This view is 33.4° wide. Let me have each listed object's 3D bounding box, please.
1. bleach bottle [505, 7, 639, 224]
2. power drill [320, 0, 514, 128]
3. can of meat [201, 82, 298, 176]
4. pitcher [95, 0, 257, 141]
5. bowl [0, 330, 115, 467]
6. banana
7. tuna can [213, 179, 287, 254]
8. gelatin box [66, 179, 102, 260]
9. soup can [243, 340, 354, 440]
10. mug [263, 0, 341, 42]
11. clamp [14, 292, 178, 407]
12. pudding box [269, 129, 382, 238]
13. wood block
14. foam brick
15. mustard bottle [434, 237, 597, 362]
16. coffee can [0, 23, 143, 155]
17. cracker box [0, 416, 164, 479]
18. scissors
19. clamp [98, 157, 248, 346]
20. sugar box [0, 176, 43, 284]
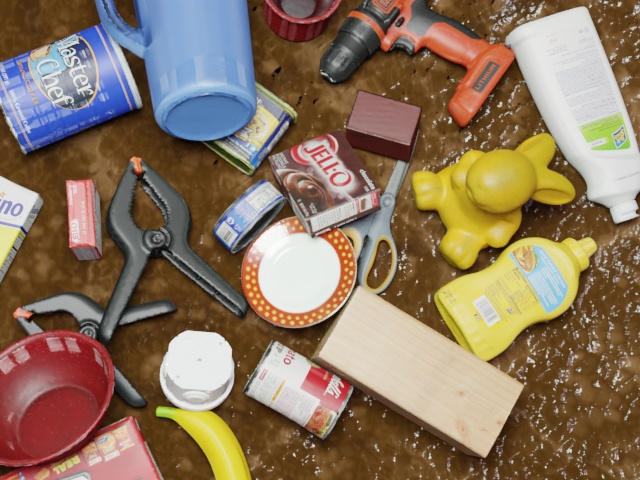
[{"bbox_3d":[0.307,-0.138,1.244,0.102,0.068,0.251,-19,85,-8],"label":"bleach bottle"},{"bbox_3d":[0.115,-0.215,1.239,0.187,0.057,0.184,37,79,1],"label":"power drill"},{"bbox_3d":[-0.090,-0.135,1.206,0.102,0.057,0.084,36,81,2],"label":"can of meat"},{"bbox_3d":[-0.146,-0.233,1.145,0.149,0.145,0.243,-18,64,16],"label":"pitcher"},{"bbox_3d":[-0.278,0.172,1.090,0.162,0.055,0.162,-8,48,9],"label":"bowl"},{"bbox_3d":[-0.107,0.258,1.151,0.070,0.037,0.198,-27,81,14],"label":"banana"},{"bbox_3d":[-0.078,-0.026,1.174,0.034,0.086,0.086,45,79,5],"label":"tuna can"},{"bbox_3d":[-0.255,-0.021,1.153,0.030,0.089,0.073,-4,81,-7],"label":"gelatin box"},{"bbox_3d":[-0.024,0.162,1.156,0.102,0.068,0.068,30,79,0],"label":"soup can"},{"bbox_3d":[-0.014,-0.286,1.225,0.093,0.081,0.117,44,79,2],"label":"mug"},{"bbox_3d":[-0.242,0.095,1.162,0.171,0.039,0.120,27,72,-8],"label":"clamp"},{"bbox_3d":[0.005,-0.064,1.188,0.090,0.039,0.113,-23,53,-9],"label":"pudding box"},{"bbox_3d":[0.103,0.144,1.161,0.206,0.091,0.090,31,79,0],"label":"wood block"},{"bbox_3d":[0.073,-0.130,1.215,0.078,0.053,0.051,17,74,7],"label":"foam brick"},{"bbox_3d":[0.231,0.052,1.205,0.191,0.058,0.096,-31,82,-9],"label":"mustard bottle"},{"bbox_3d":[-0.278,-0.167,1.168,0.140,0.103,0.103,-24,84,-9],"label":"coffee can"},{"bbox_3d":[-0.224,0.313,1.110,0.164,0.072,0.214,-25,85,-8],"label":"cracker box"},{"bbox_3d":[0.057,-0.038,1.225,0.096,0.016,0.202,8,79,-4],"label":"scissors"},{"bbox_3d":[-0.188,0.011,1.166,0.164,0.036,0.210,-17,75,-24],"label":"clamp"},{"bbox_3d":[-0.383,0.012,1.157,0.093,0.048,0.176,24,80,-1],"label":"sugar box"}]
